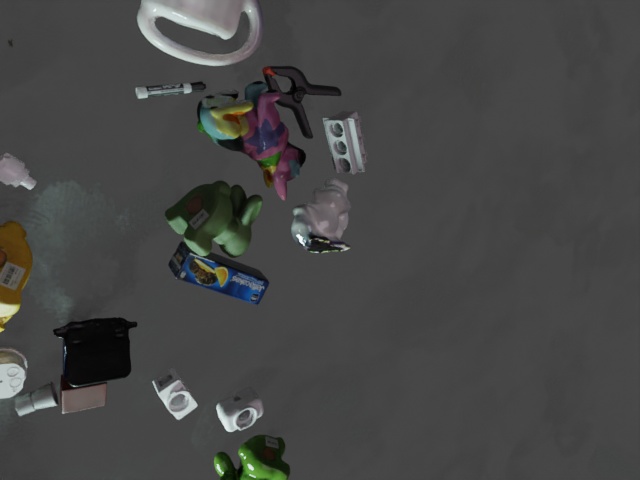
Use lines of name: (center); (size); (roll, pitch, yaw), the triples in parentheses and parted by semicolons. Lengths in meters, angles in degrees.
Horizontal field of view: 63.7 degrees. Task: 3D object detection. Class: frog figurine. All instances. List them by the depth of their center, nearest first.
frog figurine: (0.003, -0.057, 1.124); (0.137, 0.121, 0.162); (10, 68, -26)

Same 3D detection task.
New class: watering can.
watering can: (-0.233, -0.411, 0.808); (0.346, 0.105, 0.223); (11, 101, -35)
